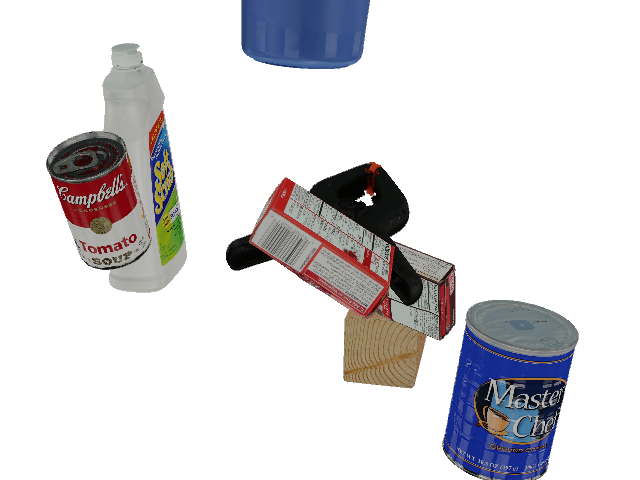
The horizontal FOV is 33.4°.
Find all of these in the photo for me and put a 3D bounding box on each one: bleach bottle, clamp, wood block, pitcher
[{"bbox_3d":[-0.192,-0.078,1.119,0.068,0.251,0.102,4,26,15],"label":"bleach bottle"},{"bbox_3d":[0.033,-0.011,0.936,0.165,0.036,0.209,16,32,17],"label":"clamp"},{"bbox_3d":[0.092,0.103,1.386,0.091,0.090,0.206,5,20,10],"label":"wood block"},{"bbox_3d":[-0.002,-0.271,0.900,0.145,0.243,0.149,7,18,7],"label":"pitcher"}]

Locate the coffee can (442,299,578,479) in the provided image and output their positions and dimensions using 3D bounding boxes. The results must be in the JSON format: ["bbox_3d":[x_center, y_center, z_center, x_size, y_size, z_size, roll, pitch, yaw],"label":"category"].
[{"bbox_3d":[0.176,0.140,0.998,0.103,0.140,0.103,6,21,-3],"label":"coffee can"}]

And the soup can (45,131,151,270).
[{"bbox_3d":[-0.189,-0.033,0.921,0.068,0.102,0.068,-5,41,4],"label":"soup can"}]

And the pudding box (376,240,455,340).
[{"bbox_3d":[0.094,0.050,1.177,0.114,0.090,0.039,21,47,28],"label":"pudding box"}]

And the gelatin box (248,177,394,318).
[{"bbox_3d":[0.003,0.004,0.668,0.089,0.030,0.073,34,18,-6],"label":"gelatin box"}]
